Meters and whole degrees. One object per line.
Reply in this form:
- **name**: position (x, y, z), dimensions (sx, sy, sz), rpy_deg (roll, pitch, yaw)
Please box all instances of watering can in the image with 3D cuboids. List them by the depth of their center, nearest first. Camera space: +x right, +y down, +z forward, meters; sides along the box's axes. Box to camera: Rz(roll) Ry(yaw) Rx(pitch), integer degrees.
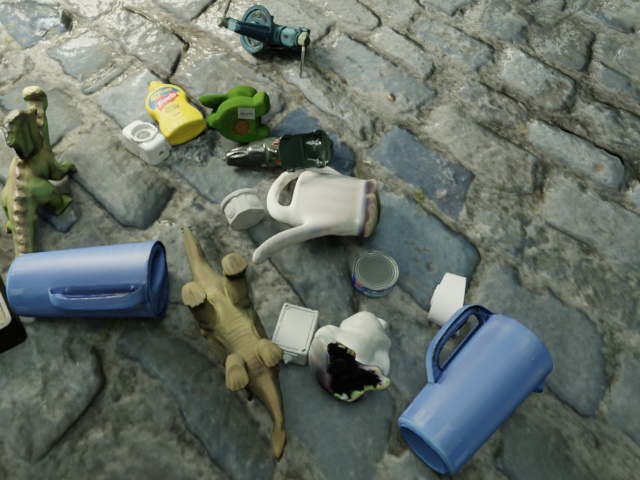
- **watering can**: position (0.003, -0.050, 0.984), dimensions (0.224, 0.101, 0.356), rpy_deg (8, 36, 4)

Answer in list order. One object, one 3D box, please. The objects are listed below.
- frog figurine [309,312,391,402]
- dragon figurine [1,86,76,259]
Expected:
- **frog figurine**: position (0.053, 0.183, 0.857), dimensions (0.137, 0.121, 0.162), rpy_deg (20, 20, 0)
- **dragon figurine**: position (-0.548, -0.129, 0.949), dimensions (0.122, 0.237, 0.420), rpy_deg (-4, 53, -12)
